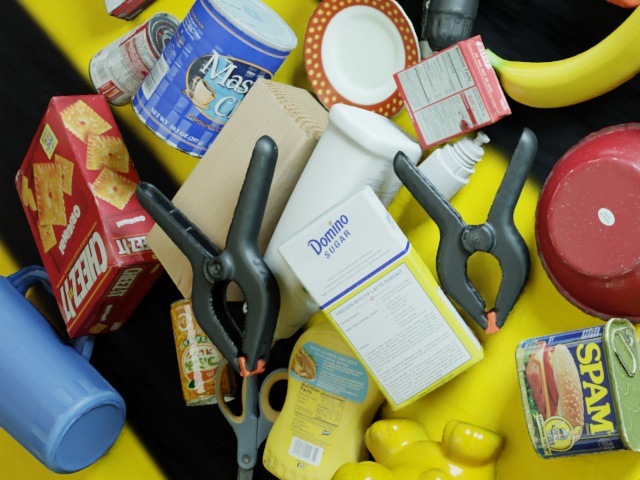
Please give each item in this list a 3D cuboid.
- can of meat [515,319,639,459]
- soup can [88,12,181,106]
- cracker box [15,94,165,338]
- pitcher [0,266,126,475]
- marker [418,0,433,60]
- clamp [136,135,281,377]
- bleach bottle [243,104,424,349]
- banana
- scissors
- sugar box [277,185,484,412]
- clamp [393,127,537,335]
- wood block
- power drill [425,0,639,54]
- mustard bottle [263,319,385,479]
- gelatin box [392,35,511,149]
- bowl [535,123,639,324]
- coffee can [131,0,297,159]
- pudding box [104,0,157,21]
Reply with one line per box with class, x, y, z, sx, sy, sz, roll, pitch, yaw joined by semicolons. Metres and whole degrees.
can of meat;0.207;0.119;0.836;0.084;0.057;0.102;-16;76;38
soup can;-0.194;-0.194;1.159;0.102;0.068;0.068;-23;73;34
cracker box;-0.254;-0.025;1.160;0.164;0.071;0.214;-48;59;46
pitcher;-0.324;0.144;1.202;0.243;0.144;0.149;34;119;30
marker;0.103;-0.223;0.966;0.020;0.020;0.121;7;90;37
clamp;-0.078;0.016;0.963;0.165;0.036;0.210;-25;81;34
bleach bottle;-0.006;0.001;0.978;0.068;0.102;0.251;42;111;30
banana;0.214;-0.147;0.844;0.198;0.037;0.069;-17;116;45
scissors;-0.053;0.206;1.046;0.096;0.016;0.202;-7;101;11
sugar box;0.052;0.049;0.908;0.093;0.048;0.176;-34;93;13
clamp;0.141;-0.010;0.893;0.120;0.039;0.171;-18;95;22
wood block;-0.066;-0.044;1.035;0.206;0.090;0.091;-52;59;23
power drill;0.177;-0.238;0.887;0.188;0.057;0.184;15;98;36
mustard bottle;0.014;0.133;0.978;0.096;0.058;0.192;18;97;29
gelatin box;0.113;-0.126;0.919;0.089;0.030;0.073;-19;97;49
bowl;0.230;-0.015;0.830;0.162;0.055;0.162;-3;84;37
coffee can;-0.102;-0.163;1.026;0.140;0.102;0.103;-52;59;23
pudding box;-0.210;-0.317;1.200;0.090;0.039;0.113;-27;73;32
